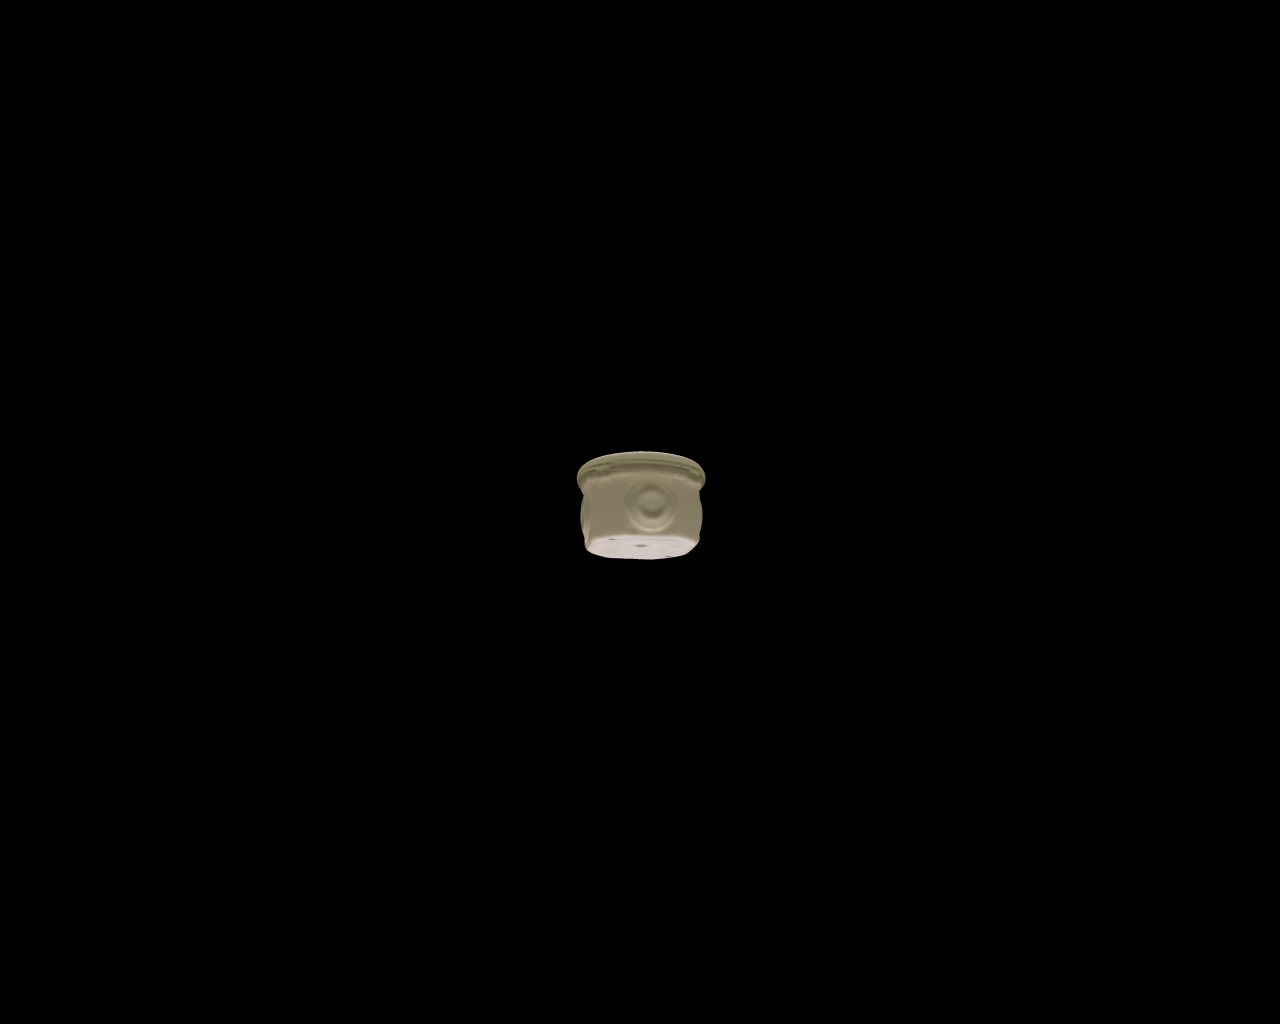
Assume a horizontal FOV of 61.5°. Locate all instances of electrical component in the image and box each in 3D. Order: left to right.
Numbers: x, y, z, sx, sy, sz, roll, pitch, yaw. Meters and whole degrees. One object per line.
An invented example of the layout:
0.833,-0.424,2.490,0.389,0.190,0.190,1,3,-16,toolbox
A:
0.001,-0.003,0.650,0.080,0.051,0.080,0,-15,0,electrical component
